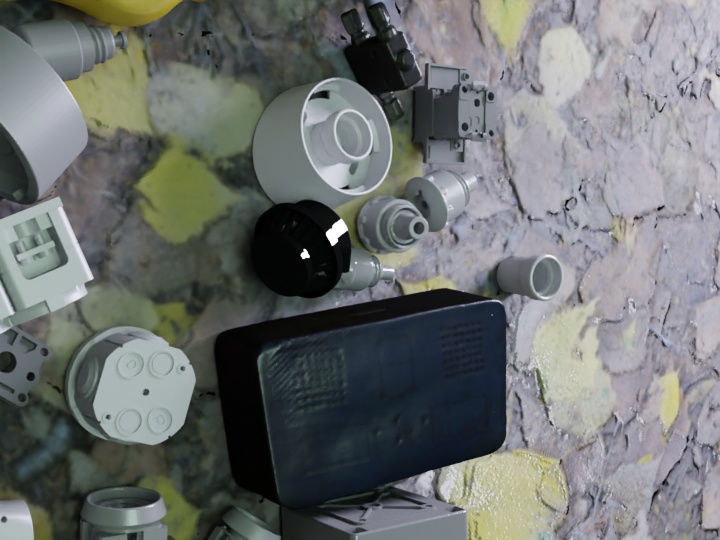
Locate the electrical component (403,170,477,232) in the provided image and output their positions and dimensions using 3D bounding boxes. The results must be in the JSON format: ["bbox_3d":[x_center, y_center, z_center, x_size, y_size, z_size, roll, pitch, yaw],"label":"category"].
[{"bbox_3d":[0.070,-0.062,0.883,0.062,0.048,0.048,-29,109,-35],"label":"electrical component"}]

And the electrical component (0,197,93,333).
[{"bbox_3d":[-0.247,0.016,0.643,0.150,0.089,0.061,-26,100,-28],"label":"electrical component"}]

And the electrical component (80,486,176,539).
[{"bbox_3d":[-0.162,0.183,0.737,0.078,0.058,0.057,-1,96,-33],"label":"electrical component"}]

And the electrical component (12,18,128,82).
[{"bbox_3d":[-0.191,-0.145,0.705,0.078,0.040,0.040,-18,103,-32],"label":"electrical component"}]

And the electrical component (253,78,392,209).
[{"bbox_3d":[-0.026,-0.095,0.818,0.099,0.064,0.099,9,76,-40],"label":"electrical component"}]

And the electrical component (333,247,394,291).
[{"bbox_3d":[0.000,0.000,0.846,0.061,0.035,0.035,6,90,-37],"label":"electrical component"}]

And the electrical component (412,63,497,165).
[{"bbox_3d":[0.077,-0.126,0.871,0.042,0.064,0.081,-2,95,-32],"label":"electrical component"}]

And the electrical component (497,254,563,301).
[{"bbox_3d":[0.147,0.005,0.936,0.040,0.046,0.040,-3,95,-33],"label":"electrical component"}]

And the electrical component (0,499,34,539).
[{"bbox_3d":[-0.252,0.155,0.683,0.077,0.043,0.079,-2,95,-34],"label":"electrical component"}]

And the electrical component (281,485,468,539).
[{"bbox_3d":[0.010,0.207,0.823,0.109,0.109,0.056,-3,92,-33],"label":"electrical component"}]

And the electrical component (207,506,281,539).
[{"bbox_3d":[-0.091,0.209,0.794,0.066,0.048,0.055,38,80,-30],"label":"electrical component"}]

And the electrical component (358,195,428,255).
[{"bbox_3d":[0.031,-0.034,0.845,0.048,0.062,0.048,-3,96,-28],"label":"electrical component"}]

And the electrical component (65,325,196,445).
[{"bbox_3d":[-0.156,0.080,0.737,0.080,0.051,0.080,-3,95,-33],"label":"electrical component"}]

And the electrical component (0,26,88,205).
[{"bbox_3d":[-0.215,-0.100,0.655,0.060,0.108,0.108,-49,117,-28],"label":"electrical component"}]
